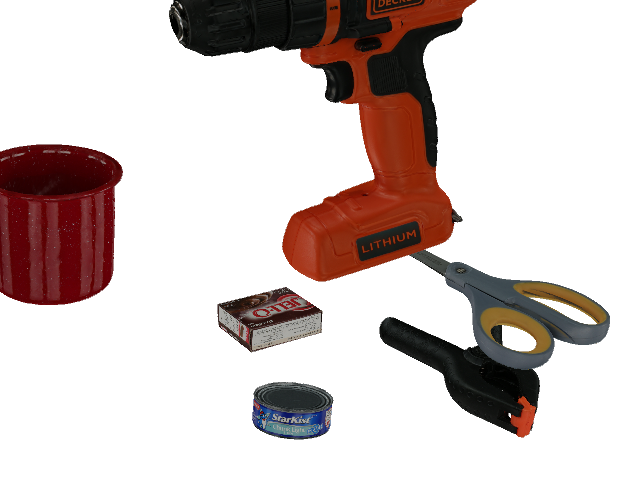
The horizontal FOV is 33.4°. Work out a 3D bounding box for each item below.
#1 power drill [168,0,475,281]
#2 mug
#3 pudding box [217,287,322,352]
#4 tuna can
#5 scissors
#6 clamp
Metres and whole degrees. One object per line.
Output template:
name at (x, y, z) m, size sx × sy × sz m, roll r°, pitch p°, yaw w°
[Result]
power drill at (0.011, -0.073, 0.602) m, size 0.184 × 0.188 × 0.057 m, roll -16°, pitch 32°, yaw -21°
mug at (-0.189, -0.008, 0.702) m, size 0.117 × 0.081 × 0.093 m, roll -10°, pitch 30°, yaw -30°
pudding box at (-0.067, 0.103, 1.415) m, size 0.113 × 0.039 × 0.090 m, roll -15°, pitch 26°, yaw -31°
tuna can at (-0.030, 0.182, 1.145) m, size 0.086 × 0.034 × 0.086 m, roll 5°, pitch 12°, yaw -1°
scissors at (0.092, 0.036, 0.720) m, size 0.202 × 0.016 × 0.096 m, roll 18°, pitch 36°, yaw 29°
clamp at (0.143, 0.105, 0.926) m, size 0.120 × 0.039 × 0.172 m, roll -17°, pitch 37°, yaw -26°
